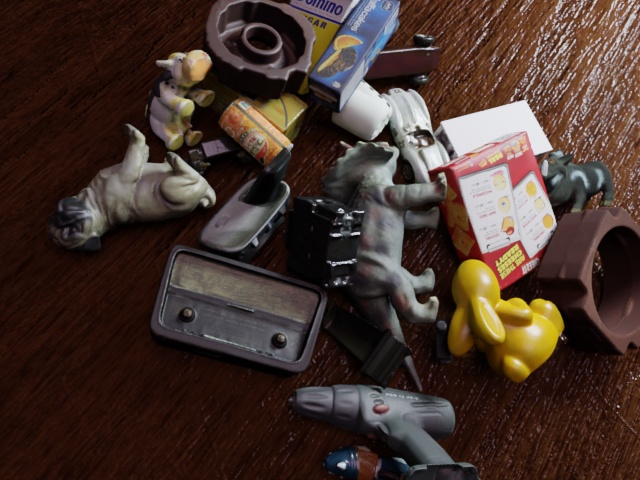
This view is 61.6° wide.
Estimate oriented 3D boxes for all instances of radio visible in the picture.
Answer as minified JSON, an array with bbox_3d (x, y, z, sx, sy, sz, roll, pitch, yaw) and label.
[{"bbox_3d":[-0.116,0.104,0.753,0.230,0.073,0.131,17,67,-7],"label":"radio"}]

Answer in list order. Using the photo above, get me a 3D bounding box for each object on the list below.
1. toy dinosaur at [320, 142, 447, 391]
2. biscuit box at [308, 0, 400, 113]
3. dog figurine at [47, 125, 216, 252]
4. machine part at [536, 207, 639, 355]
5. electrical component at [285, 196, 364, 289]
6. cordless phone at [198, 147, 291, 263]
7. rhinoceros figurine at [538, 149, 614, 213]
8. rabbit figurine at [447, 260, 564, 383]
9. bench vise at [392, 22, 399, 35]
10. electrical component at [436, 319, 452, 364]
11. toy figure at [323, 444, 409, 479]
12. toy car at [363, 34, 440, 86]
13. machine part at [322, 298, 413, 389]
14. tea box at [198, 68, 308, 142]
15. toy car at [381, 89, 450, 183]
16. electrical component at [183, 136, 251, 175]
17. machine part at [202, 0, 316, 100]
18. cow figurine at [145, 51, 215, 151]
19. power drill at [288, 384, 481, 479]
[{"bbox_3d":[0.087,0.012,0.820,0.192,0.131,0.404,5,76,9],"label":"toy dinosaur"},{"bbox_3d":[0.055,-0.304,0.859,0.063,0.059,0.202,29,73,9],"label":"biscuit box"},{"bbox_3d":[-0.267,-0.041,0.770,0.172,0.121,0.190,31,80,3],"label":"dog figurine"},{"bbox_3d":[0.447,0.065,0.862,0.201,0.087,0.201,41,69,-24],"label":"machine part"},{"bbox_3d":[-0.002,-0.002,0.787,0.058,0.134,0.114,-1,105,-36],"label":"electrical component"},{"bbox_3d":[-0.095,-0.047,0.756,0.089,0.184,0.146,40,66,-2],"label":"cordless phone"},{"bbox_3d":[0.432,-0.103,0.943,0.190,0.073,0.112,-3,99,-19],"label":"rhinoceros figurine"},{"bbox_3d":[0.247,0.115,0.787,0.162,0.122,0.173,-31,89,-42],"label":"rabbit figurine"},{"bbox_3d":[0.026,-0.437,0.955,0.223,0.129,0.240,-43,104,-4],"label":"bench vise"},{"bbox_3d":[0.185,0.152,0.801,0.021,0.094,0.063,-3,67,16],"label":"electrical component"},{"bbox_3d":[0.080,0.317,0.728,0.154,0.064,0.058,23,31,0],"label":"toy figure"},{"bbox_3d":[0.122,-0.319,0.964,0.202,0.089,0.053,-13,34,-19],"label":"toy car"},{"bbox_3d":[0.058,0.143,0.769,0.139,0.039,0.084,38,98,28],"label":"machine part"},{"bbox_3d":[-0.111,-0.222,0.865,0.169,0.098,0.068,40,66,1],"label":"tea box"},{"bbox_3d":[0.166,-0.179,0.938,0.073,0.056,0.202,-15,74,-18],"label":"toy car"},{"bbox_3d":[-0.160,-0.128,0.829,0.102,0.078,0.045,-20,88,-29],"label":"electrical component"},{"bbox_3d":[-0.093,-0.293,0.815,0.179,0.056,0.179,9,60,-16],"label":"machine part"},{"bbox_3d":[-0.214,-0.223,0.803,0.098,0.167,0.068,43,43,14],"label":"cow figurine"},{"bbox_3d":[0.089,0.259,0.690,0.232,0.207,0.086,8,98,-19],"label":"power drill"}]
